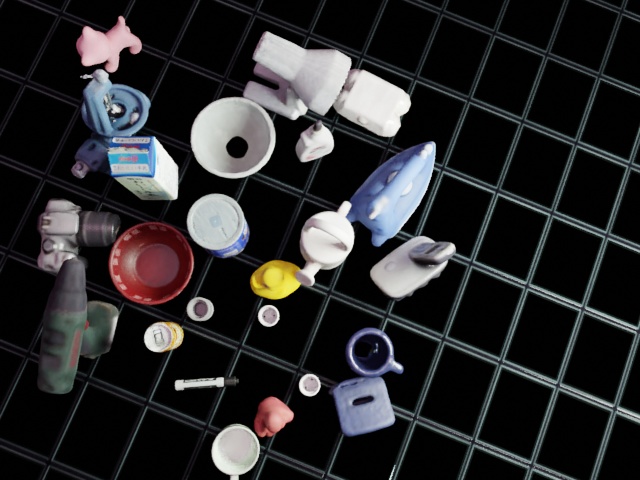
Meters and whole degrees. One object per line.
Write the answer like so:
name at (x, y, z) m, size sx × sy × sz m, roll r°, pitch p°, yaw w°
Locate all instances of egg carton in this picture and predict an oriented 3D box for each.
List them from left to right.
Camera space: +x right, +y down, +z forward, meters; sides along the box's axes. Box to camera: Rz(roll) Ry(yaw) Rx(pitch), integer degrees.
egg carton at (0.106, -0.284, 1.189) m, size 0.150 × 0.069 × 0.107 m, roll 26°, pitch 81°, yaw 1°

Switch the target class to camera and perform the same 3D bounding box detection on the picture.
camera at (-0.461, -0.007, 1.102) m, size 0.137 × 0.101 × 0.143 m, roll 2°, pitch 82°, yaw -3°

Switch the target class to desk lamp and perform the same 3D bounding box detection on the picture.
desk lamp at (-0.050, -0.314, 1.112) m, size 0.203 × 0.213 × 0.118 m, roll 22°, pitch 81°, yaw 0°

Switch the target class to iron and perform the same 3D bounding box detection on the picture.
iron at (0.161, -0.117, 1.131) m, size 0.118 × 0.141 × 0.258 m, roll 38°, pitch 82°, yaw 3°

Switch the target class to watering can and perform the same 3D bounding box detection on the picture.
watering can at (0.012, 0.005, 1.079) m, size 0.101 × 0.194 × 0.173 m, roll 8°, pitch 81°, yaw -2°

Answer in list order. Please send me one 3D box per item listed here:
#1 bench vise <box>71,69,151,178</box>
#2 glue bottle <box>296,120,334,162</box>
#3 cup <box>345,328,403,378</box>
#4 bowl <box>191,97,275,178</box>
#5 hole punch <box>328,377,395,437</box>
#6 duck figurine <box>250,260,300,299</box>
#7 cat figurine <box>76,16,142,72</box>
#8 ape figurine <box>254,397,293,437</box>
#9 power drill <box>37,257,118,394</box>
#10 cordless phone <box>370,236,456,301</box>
bench vise at (-0.398, -0.215, 1.075) m, size 0.121 × 0.219 × 0.207 m, roll 10°, pitch 81°, yaw -1°
glue bottle at (-0.008, -0.200, 1.118) m, size 0.078 × 0.173 × 0.037 m, roll -24°, pitch 83°, yaw -6°
cup at (0.102, 0.221, 1.103) m, size 0.117 × 0.095 × 0.092 m, roll 28°, pitch 81°, yaw 1°
bowl at (-0.172, -0.198, 1.158) m, size 0.167 × 0.074 × 0.167 m, roll 0°, pitch 82°, yaw -3°
hole punch at (0.078, 0.313, 1.091) m, size 0.108 × 0.091 × 0.101 m, roll -13°, pitch 83°, yaw -5°
duck figurine at (-0.086, 0.075, 1.118) m, size 0.104 × 0.086 × 0.077 m, roll -10°, pitch 82°, yaw -4°
cat figurine at (-0.433, -0.398, 1.151) m, size 0.067 × 0.117 × 0.128 m, roll 44°, pitch 82°, yaw 4°
ape figurine at (-0.088, 0.338, 1.078) m, size 0.078 × 0.092 × 0.076 m, roll -7°, pitch 82°, yaw -4°
power drill at (-0.434, 0.153, 1.026) m, size 0.075 × 0.208 × 0.230 m, roll 9°, pitch 81°, yaw -1°
cordless phone at (0.179, 0.049, 1.087) m, size 0.147 × 0.185 × 0.094 m, roll -37°, pitch 85°, yaw -7°
